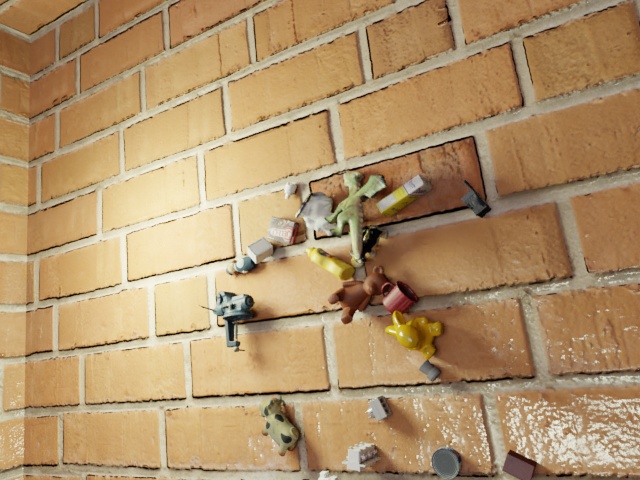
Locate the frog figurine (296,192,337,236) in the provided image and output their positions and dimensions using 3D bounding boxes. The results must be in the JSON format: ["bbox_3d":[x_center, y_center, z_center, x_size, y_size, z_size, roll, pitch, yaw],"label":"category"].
[{"bbox_3d":[0.006,-0.095,1.880,0.137,0.159,0.123,-57,-174,2],"label":"frog figurine"}]

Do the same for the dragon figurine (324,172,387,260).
[{"bbox_3d":[0.136,-0.117,1.714,0.240,0.121,0.418,-57,-153,17],"label":"dragon figurine"}]
